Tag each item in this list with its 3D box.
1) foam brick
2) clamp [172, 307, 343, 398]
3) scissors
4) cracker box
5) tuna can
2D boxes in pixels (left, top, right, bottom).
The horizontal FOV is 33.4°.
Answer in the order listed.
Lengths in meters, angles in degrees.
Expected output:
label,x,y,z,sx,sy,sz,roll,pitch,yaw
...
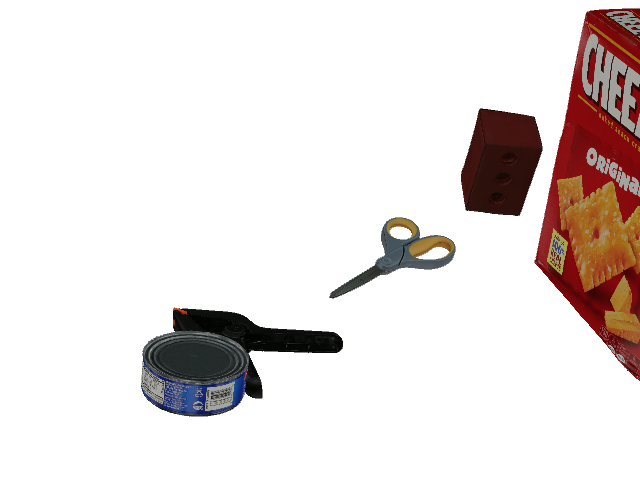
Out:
label,x,y,z,sx,sy,sz,roll,pitch,yaw
foam brick,0.160,-0.069,0.953,0.053,0.078,0.051,6,41,-4
clamp,-0.101,0.124,1.260,0.210,0.036,0.164,14,23,27
scissors,0.065,0.016,1.199,0.201,0.016,0.096,-12,43,-35
cracker box,0.229,-0.034,0.746,0.072,0.214,0.164,-6,33,-16
tuna can,-0.102,0.107,0.862,0.086,0.034,0.086,7,21,-3
